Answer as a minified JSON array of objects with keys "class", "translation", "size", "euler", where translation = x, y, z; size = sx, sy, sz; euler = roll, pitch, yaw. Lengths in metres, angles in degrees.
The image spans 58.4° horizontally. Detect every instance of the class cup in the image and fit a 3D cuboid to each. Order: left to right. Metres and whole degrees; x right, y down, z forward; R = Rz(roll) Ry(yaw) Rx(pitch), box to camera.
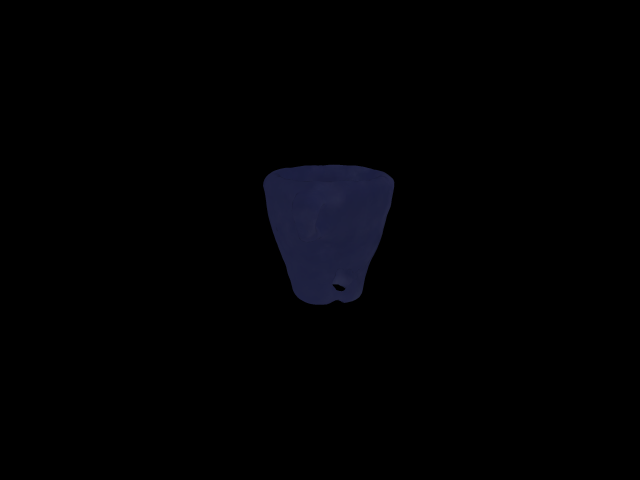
[{"class":"cup","translation":[0.004,0.001,0.400],"size":[0.091,0.095,0.118],"euler":[3,16,11]}]
